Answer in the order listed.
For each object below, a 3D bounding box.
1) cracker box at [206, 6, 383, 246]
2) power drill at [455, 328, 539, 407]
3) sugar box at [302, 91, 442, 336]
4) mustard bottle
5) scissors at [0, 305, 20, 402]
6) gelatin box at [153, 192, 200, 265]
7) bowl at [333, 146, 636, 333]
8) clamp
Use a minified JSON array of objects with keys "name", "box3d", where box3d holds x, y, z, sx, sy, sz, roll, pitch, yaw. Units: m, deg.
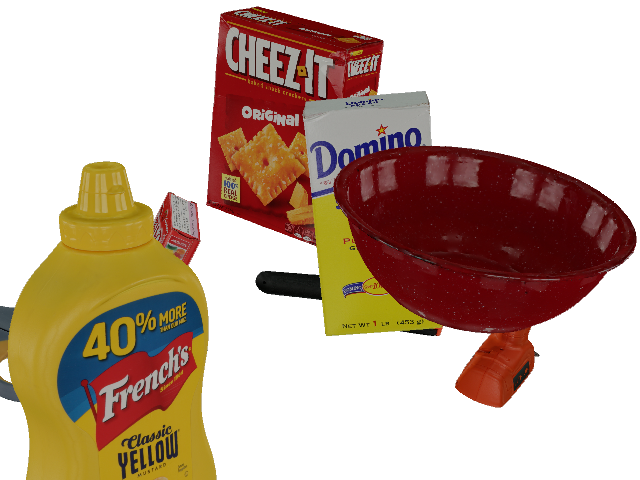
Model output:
[{"name":"cracker box","box3d":[-0.032,-0.116,1.101,0.164,0.214,0.071,21,28,30]},{"name":"power drill","box3d":[0.180,0.062,1.009,0.057,0.188,0.184,24,30,23]},{"name":"sugar box","box3d":[0.041,-0.018,0.799,0.093,0.176,0.048,-5,22,4]},{"name":"mustard bottle","box3d":[-0.094,0.059,0.489,0.096,0.192,0.058,-15,22,-41]},{"name":"scissors","box3d":[-0.233,0.059,0.703,0.202,0.016,0.096,10,34,11]},{"name":"gelatin box","box3d":[-0.130,0.008,0.893,0.030,0.073,0.089,24,17,-18]},{"name":"bowl","box3d":[0.084,0.004,0.579,0.162,0.055,0.162,6,26,-3]},{"name":"clamp","box3d":[0.040,0.055,1.210,0.210,0.036,0.164,29,36,21]}]
